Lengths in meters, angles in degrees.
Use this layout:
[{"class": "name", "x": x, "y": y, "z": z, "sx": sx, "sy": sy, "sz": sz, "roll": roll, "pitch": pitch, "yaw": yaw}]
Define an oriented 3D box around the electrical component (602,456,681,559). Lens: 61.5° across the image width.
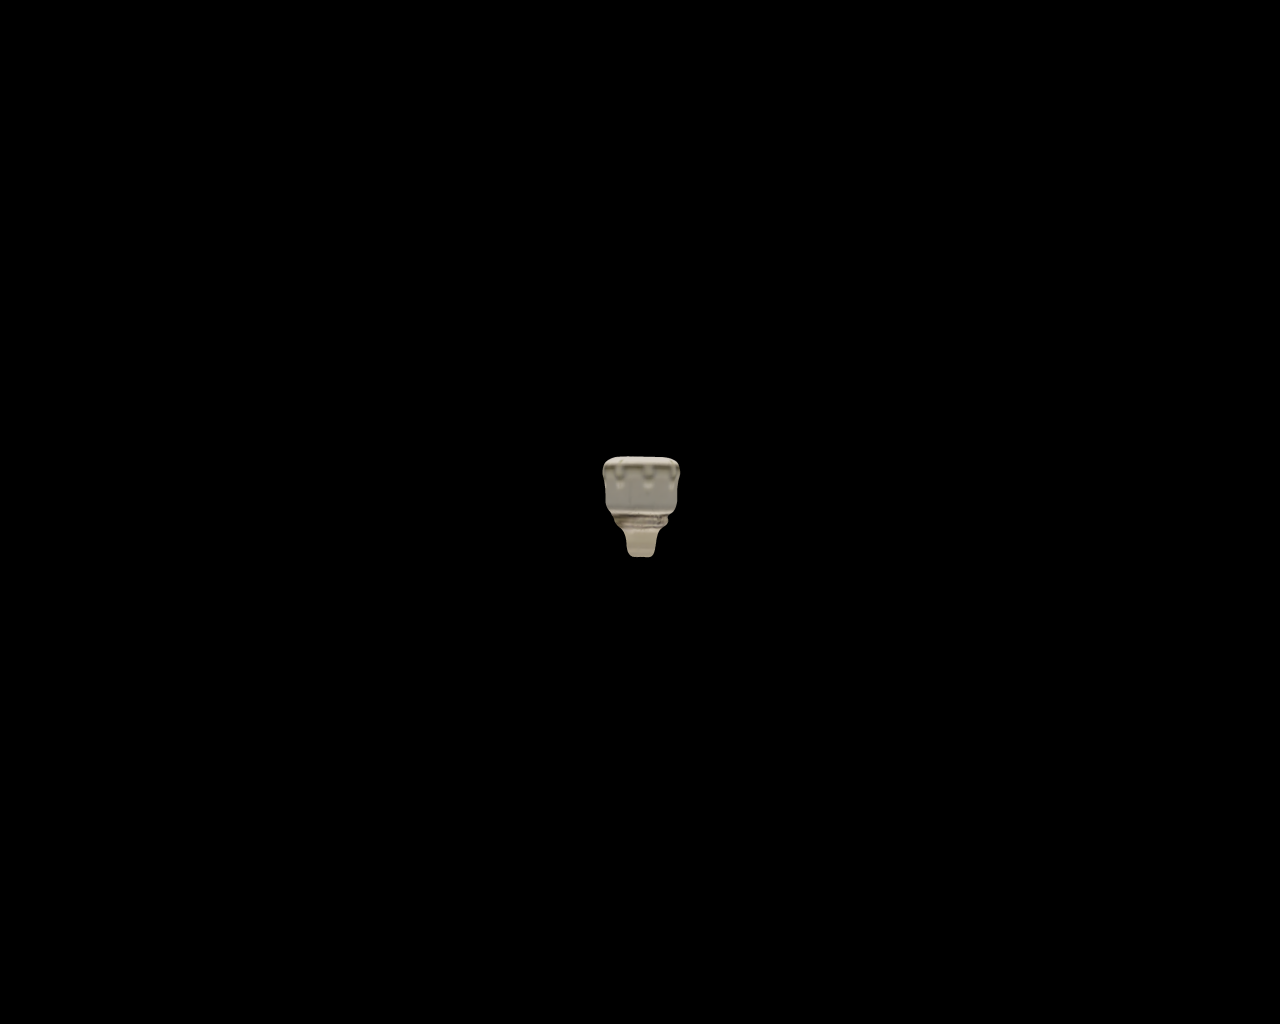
[{"class": "electrical component", "x": 0.001, "y": -0.003, "z": 0.650, "sx": 0.048, "sy": 0.062, "sz": 0.048, "roll": 0, "pitch": 0, "yaw": 0}]
